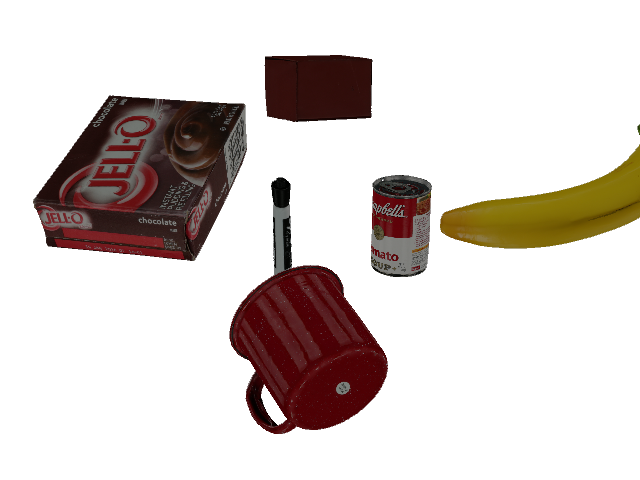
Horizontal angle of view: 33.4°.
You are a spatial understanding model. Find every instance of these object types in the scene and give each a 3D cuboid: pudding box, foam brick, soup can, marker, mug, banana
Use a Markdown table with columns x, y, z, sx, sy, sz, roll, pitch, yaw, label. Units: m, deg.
| x | y | z | sx | sy | sz | roll | pitch | yaw | label |
| --- | --- | --- | --- | --- | --- | --- | --- | --- | --- |
| -0.099 | -0.039 | 0.615 | 0.090 | 0.039 | 0.113 | 6 | 38 | 13 | pudding box |
| -0.001 | -0.129 | 0.902 | 0.078 | 0.051 | 0.053 | -7 | 16 | -31 | foam brick |
| 0.093 | -0.017 | 1.237 | 0.068 | 0.102 | 0.068 | 0 | 24 | 0 | soup can |
| -0.038 | -0.011 | 1.060 | 0.020 | 0.121 | 0.020 | 0 | 38 | 0 | marker |
| -0.013 | 0.087 | 0.756 | 0.093 | 0.117 | 0.082 | 19 | 25 | -45 | mug |
| 0.180 | -0.028 | 0.746 | 0.197 | 0.037 | 0.070 | -22 | 33 | -23 | banana |
